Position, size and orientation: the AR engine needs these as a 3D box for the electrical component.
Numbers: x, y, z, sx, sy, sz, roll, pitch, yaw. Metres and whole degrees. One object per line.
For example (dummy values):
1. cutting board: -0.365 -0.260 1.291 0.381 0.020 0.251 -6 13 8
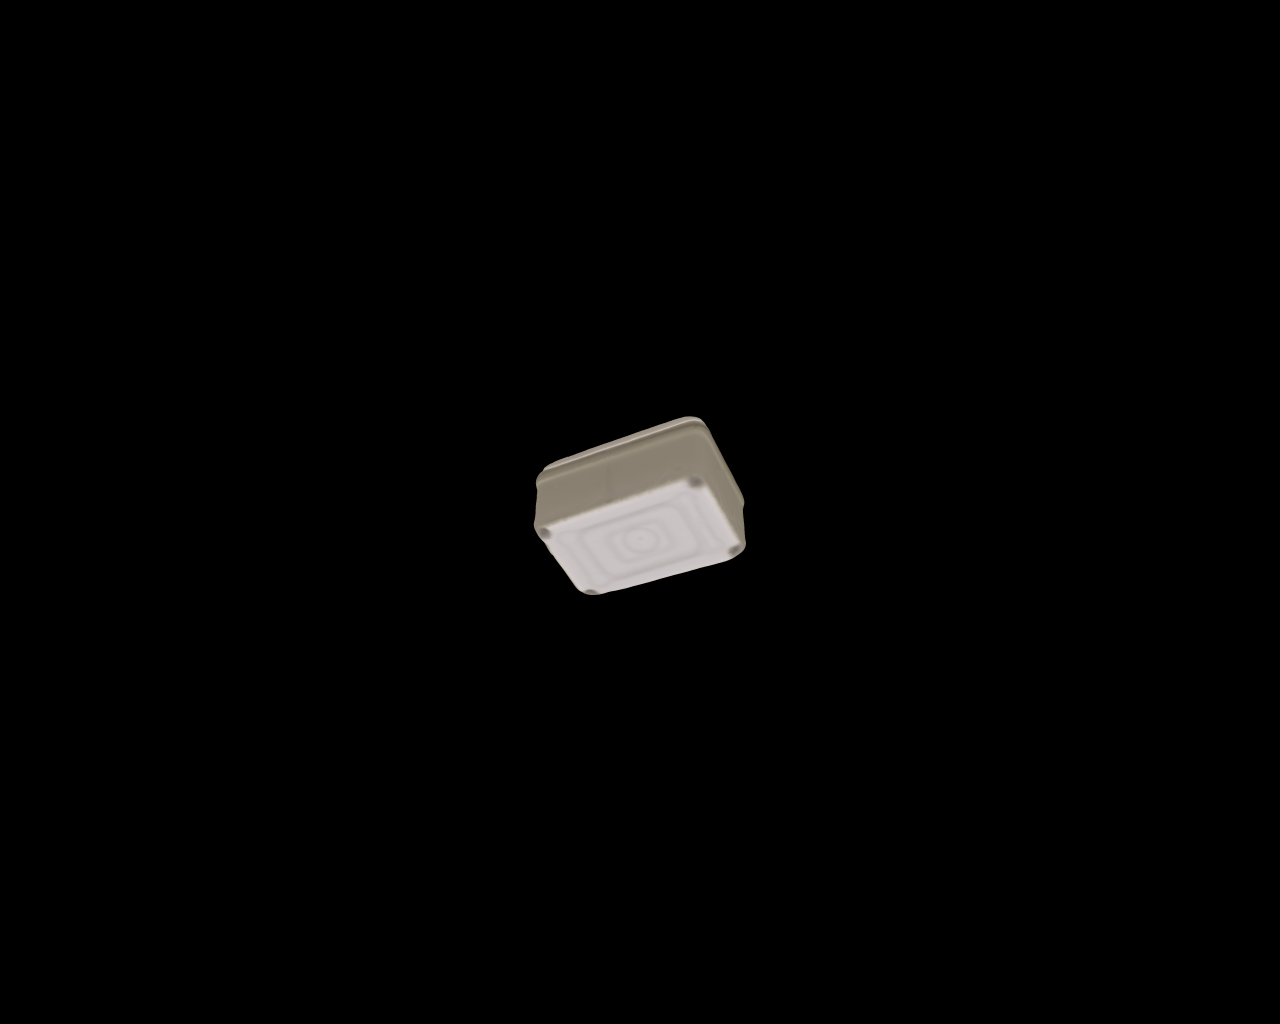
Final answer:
1. electrical component: 0.001 -0.003 0.650 0.113 0.057 0.078 -17 -48 16
